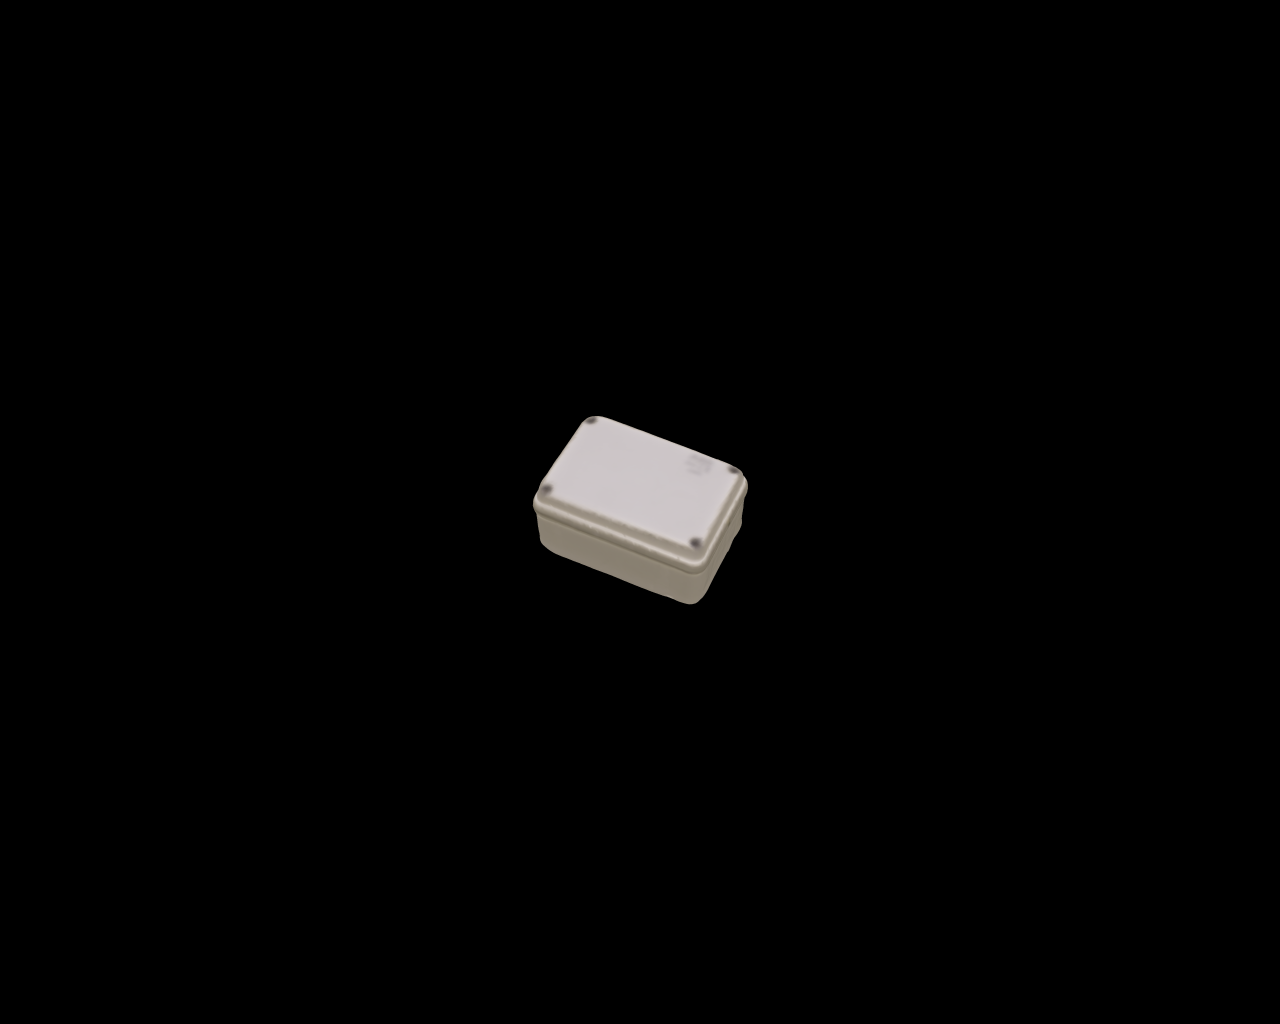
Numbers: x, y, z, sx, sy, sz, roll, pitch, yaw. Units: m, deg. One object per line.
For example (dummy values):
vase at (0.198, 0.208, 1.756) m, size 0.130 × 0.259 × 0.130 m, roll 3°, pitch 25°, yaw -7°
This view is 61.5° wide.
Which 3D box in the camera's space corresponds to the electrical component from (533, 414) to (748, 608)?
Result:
electrical component at (0.001, -0.003, 0.650) m, size 0.113 × 0.078 × 0.057 m, roll 21°, pitch -34°, yaw 15°
